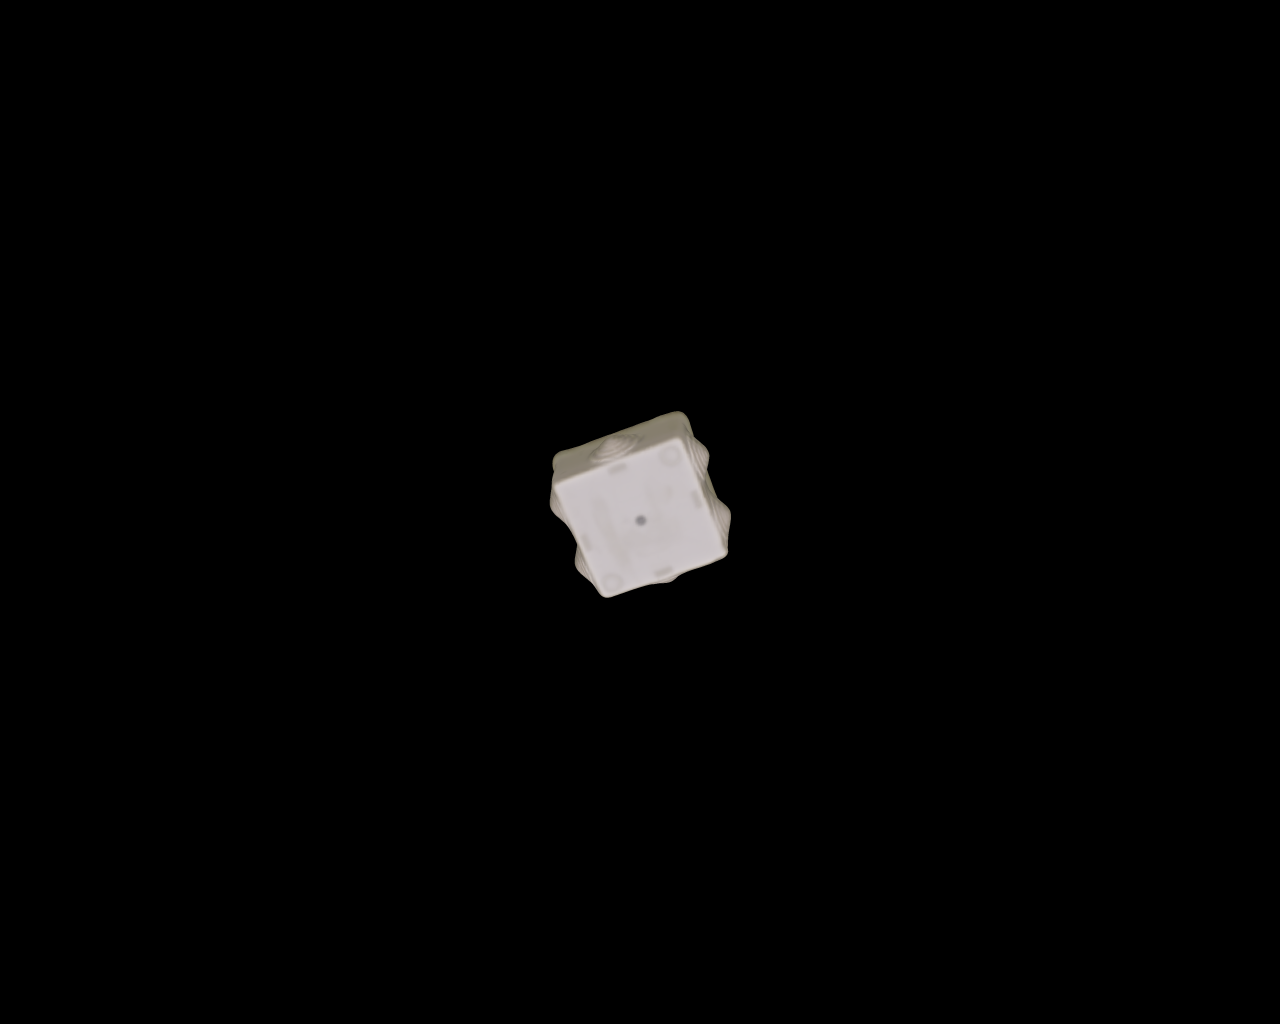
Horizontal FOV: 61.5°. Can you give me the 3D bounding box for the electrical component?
[{"bbox_3d":[0.001,-0.003,0.650,0.100,0.099,0.048,-19,20,7],"label":"electrical component"}]
